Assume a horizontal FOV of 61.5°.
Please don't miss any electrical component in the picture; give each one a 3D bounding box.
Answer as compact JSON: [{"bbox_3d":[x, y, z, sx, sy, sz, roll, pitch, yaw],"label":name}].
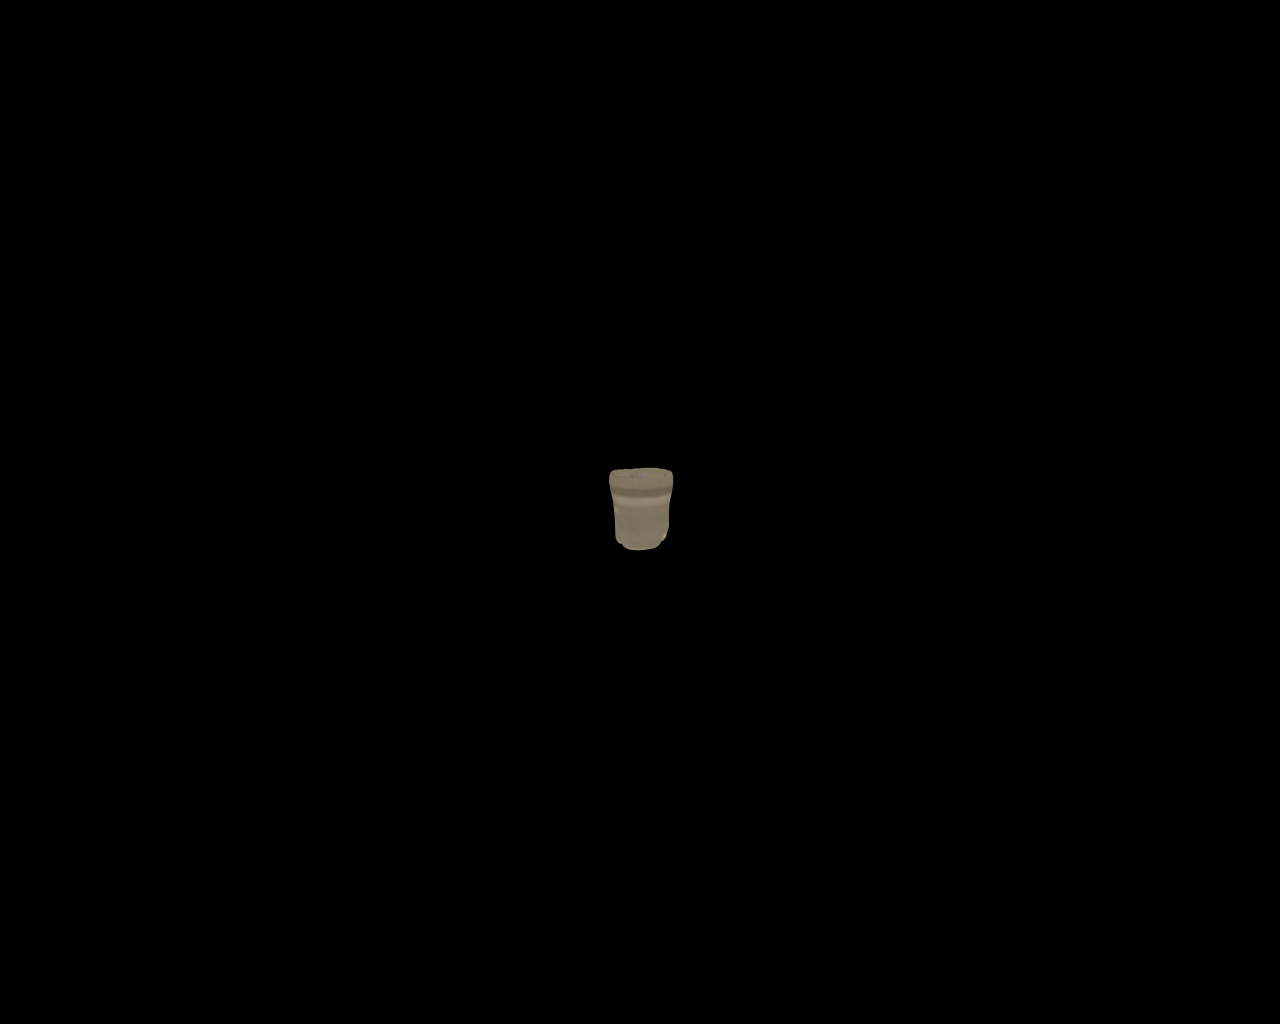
[{"bbox_3d":[0.001,-0.003,0.650,0.040,0.046,0.040,0,12,0],"label":"electrical component"}]
